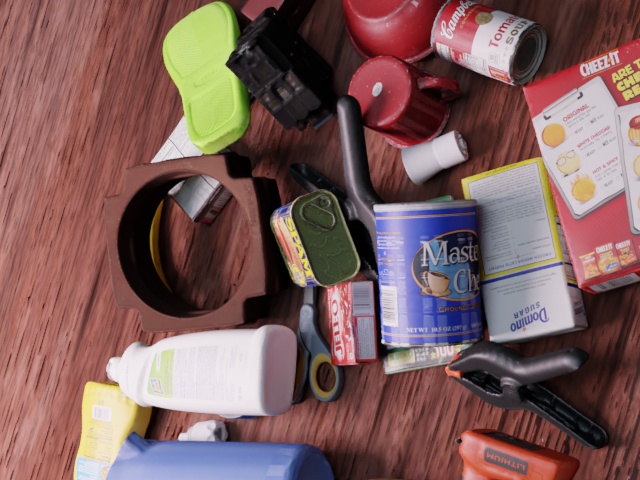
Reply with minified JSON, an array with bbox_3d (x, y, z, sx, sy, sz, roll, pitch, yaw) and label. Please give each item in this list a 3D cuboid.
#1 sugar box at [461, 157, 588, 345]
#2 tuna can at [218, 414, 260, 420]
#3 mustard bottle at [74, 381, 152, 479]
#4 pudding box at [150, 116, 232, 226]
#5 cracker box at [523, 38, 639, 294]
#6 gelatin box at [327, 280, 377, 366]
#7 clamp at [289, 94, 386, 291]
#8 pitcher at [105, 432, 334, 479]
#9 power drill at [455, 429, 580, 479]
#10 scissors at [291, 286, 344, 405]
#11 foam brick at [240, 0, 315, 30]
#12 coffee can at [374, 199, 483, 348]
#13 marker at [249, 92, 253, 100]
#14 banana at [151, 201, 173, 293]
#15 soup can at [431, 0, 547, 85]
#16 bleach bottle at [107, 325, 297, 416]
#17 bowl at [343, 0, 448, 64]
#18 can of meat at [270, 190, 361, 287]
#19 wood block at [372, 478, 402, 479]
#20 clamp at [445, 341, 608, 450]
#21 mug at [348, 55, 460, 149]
[{"bbox_3d":[0.206,0.012,1.077,0.093,0.048,0.176,-16,76,32],"label":"sugar box"},{"bbox_3d":[-0.095,0.168,1.251,0.086,0.033,0.086,-6,78,32],"label":"tuna can"},{"bbox_3d":[-0.262,0.276,1.326,0.096,0.058,0.191,3,83,33],"label":"mustard bottle"},{"bbox_3d":[-0.154,-0.087,1.331,0.114,0.039,0.090,47,108,30],"label":"pudding box"},{"bbox_3d":[0.304,-0.073,1.013,0.164,0.072,0.214,-21,70,27],"label":"cracker box"},{"bbox_3d":[0.034,0.091,1.158,0.073,0.030,0.089,159,110,-69],"label":"gelatin box"},{"bbox_3d":[0.034,-0.034,1.168,0.165,0.036,0.210,-37,73,60],"label":"clamp"},{"bbox_3d":[-0.107,0.295,1.192,0.243,0.149,0.145,-8,62,29],"label":"pitcher"},{"bbox_3d":[0.168,0.273,0.939,0.185,0.057,0.188,16,92,34],"label":"power drill"},{"bbox_3d":[0.001,0.096,1.213,0.096,0.016,0.202,17,91,32],"label":"scissors"},{"bbox_3d":[-0.047,-0.290,1.289,0.051,0.052,0.078,42,106,31],"label":"foam brick"},{"bbox_3d":[0.109,0.031,1.069,0.103,0.102,0.140,-2,93,33],"label":"coffee can"},{"bbox_3d":[-0.083,-0.191,1.314,0.121,0.020,0.020,-52,59,14],"label":"marker"},{"bbox_3d":[-0.209,0.018,1.354,0.069,0.037,0.198,-19,73,5],"label":"banana"},{"bbox_3d":[0.177,-0.209,1.120,0.102,0.068,0.068,28,97,33],"label":"soup can"},{"bbox_3d":[-0.147,0.146,1.230,0.251,0.068,0.102,-1,80,35],"label":"bleach bottle"},{"bbox_3d":[0.083,-0.278,1.193,0.162,0.055,0.162,-10,71,32],"label":"bowl"},{"bbox_3d":[-0.008,0.001,1.170,0.102,0.057,0.084,69,160,-3],"label":"can of meat"},{"bbox_3d":[0.136,0.289,1.048,0.206,0.090,0.091,-2,82,32],"label":"wood block"},{"bbox_3d":[0.203,0.147,1.044,0.172,0.039,0.120,4,123,49],"label":"clamp"},{"bbox_3d":[0.094,-0.154,1.156,0.117,0.081,0.093,-9,76,32],"label":"mug"}]
